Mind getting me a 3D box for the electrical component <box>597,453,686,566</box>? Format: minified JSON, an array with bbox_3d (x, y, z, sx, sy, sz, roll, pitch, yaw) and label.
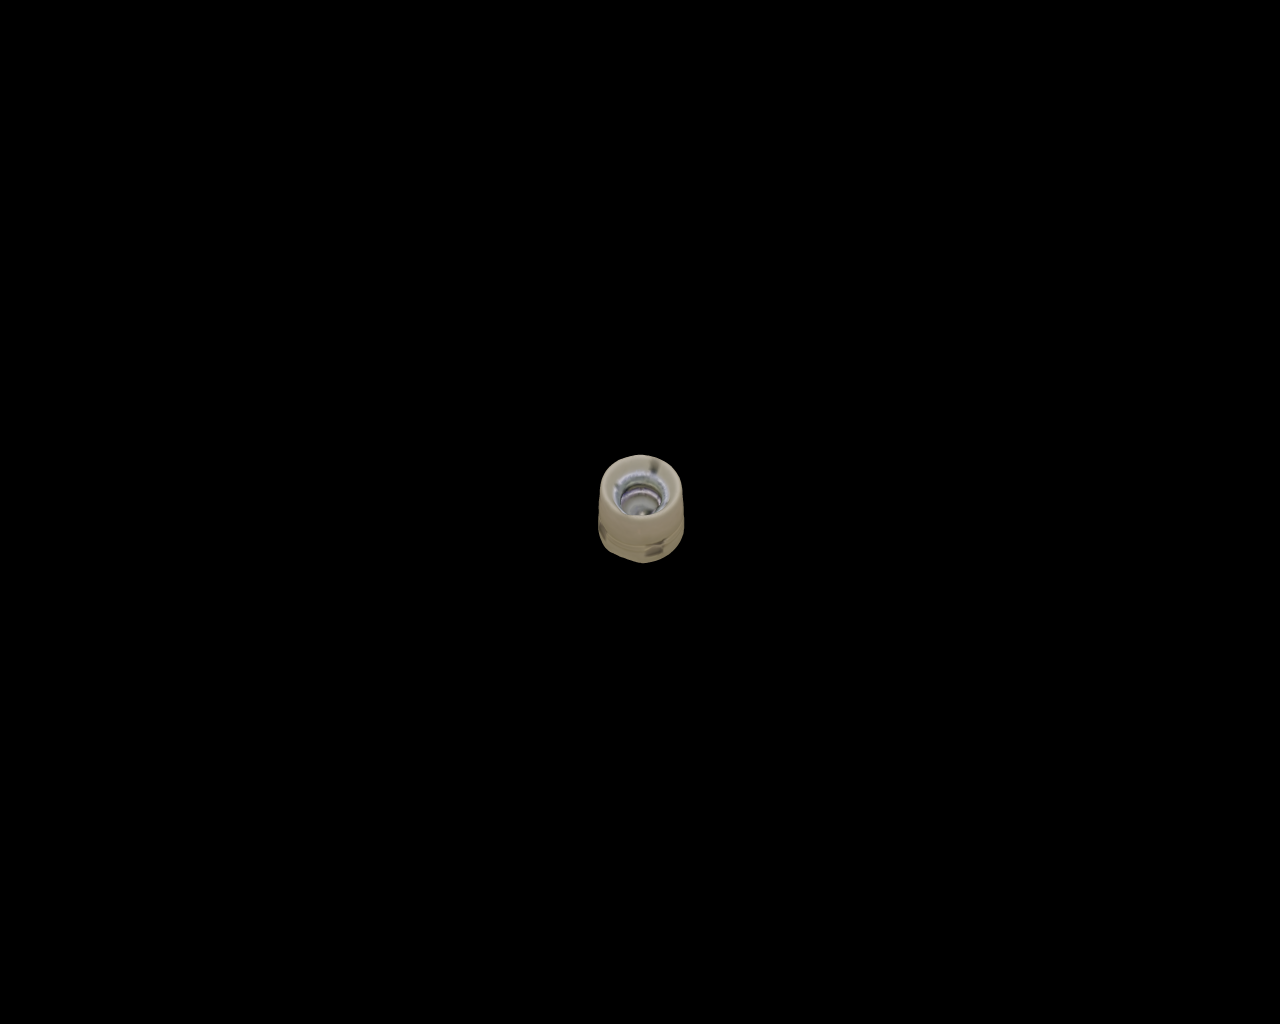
[{"bbox_3d":[0.001,-0.003,0.650,0.055,0.055,0.047,0,-34,0],"label":"electrical component"}]
